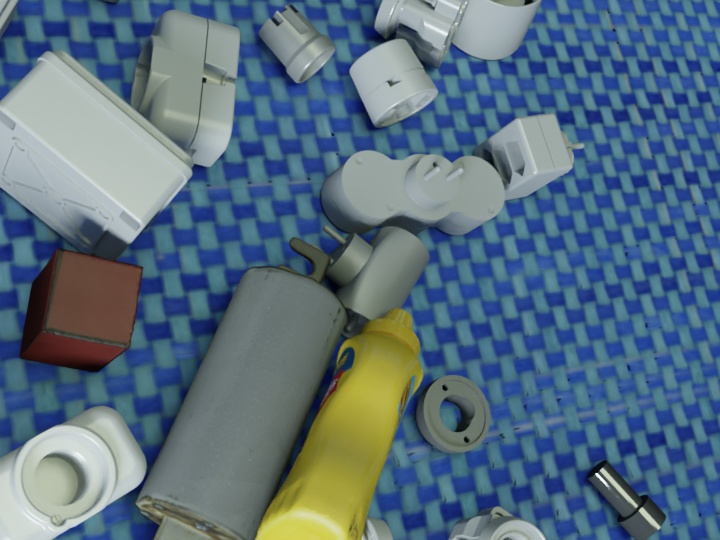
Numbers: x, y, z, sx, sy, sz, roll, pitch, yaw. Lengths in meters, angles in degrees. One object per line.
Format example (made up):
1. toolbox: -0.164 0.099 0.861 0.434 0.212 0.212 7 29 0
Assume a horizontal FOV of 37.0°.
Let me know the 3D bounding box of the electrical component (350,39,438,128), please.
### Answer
1. electrical component: 0.024 -0.142 0.818 0.055 0.055 0.047 -23 81 -31

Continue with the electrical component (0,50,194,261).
1. electrical component: -0.170 -0.064 0.659 0.109 0.109 0.056 40 63 -10

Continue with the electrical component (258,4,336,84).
1. electrical component: -0.047 -0.168 0.798 0.046 0.040 0.040 48 59 1

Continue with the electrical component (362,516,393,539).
1. electrical component: -0.010 0.185 0.695 0.055 0.048 0.066 -2 74 -20

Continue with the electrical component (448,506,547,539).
1. electrical component: 0.094 0.199 0.736 0.058 0.057 0.078 36 61 -12

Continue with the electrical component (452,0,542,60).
1. electrical component: 0.106 -0.234 0.898 0.099 0.064 0.099 10 58 -16

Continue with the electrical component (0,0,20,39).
1. electrical component: -0.266 -0.157 0.670 0.078 0.057 0.113 28 63 -16

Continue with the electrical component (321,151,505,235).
1. electrical component: 0.048 -0.061 0.790 0.138 0.074 0.052 0 74 -27

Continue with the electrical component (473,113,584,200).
1. electrical component: 0.143 -0.091 0.854 0.077 0.066 0.047 -12 79 -30

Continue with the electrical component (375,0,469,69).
1. electrical component: 0.048 -0.200 0.840 0.057 0.078 0.058 26 62 4

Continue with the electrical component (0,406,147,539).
1. electrical component: -0.176 0.122 0.622 0.095 0.059 0.053 -29 88 -31

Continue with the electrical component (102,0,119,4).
1. electrical component: -0.161 -0.233 0.756 0.076 0.047 0.083 10 69 -24

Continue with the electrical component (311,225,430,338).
1. electrical component: 0.000 0.000 0.763 0.079 0.043 0.077 38 60 -11

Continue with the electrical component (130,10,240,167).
1. electrical component: -0.121 -0.125 0.736 0.059 0.054 0.095 11 68 -24
